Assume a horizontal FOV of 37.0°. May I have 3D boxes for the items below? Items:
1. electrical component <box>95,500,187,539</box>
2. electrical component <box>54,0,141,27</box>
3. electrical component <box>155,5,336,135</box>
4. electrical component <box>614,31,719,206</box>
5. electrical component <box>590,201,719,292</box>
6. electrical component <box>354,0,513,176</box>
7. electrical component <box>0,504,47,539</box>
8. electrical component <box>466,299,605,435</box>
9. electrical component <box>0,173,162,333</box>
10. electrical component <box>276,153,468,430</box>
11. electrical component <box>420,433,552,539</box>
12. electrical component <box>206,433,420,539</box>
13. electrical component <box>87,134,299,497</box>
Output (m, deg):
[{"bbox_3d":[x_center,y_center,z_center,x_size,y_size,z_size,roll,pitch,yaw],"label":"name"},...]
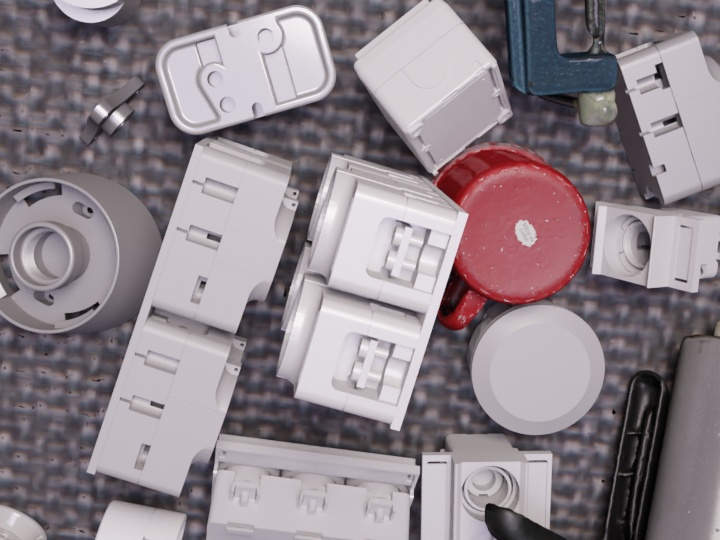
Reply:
[{"bbox_3d":[-0.139,0.173,0.668,0.047,0.055,0.055,15,99,-2],"label":"electrical component"},{"bbox_3d":[-0.148,-0.158,0.595,0.043,0.081,0.043,0,100,-3],"label":"electrical component"},{"bbox_3d":[-0.064,-0.114,0.618,0.095,0.059,0.053,-16,100,0],"label":"electrical component"},{"bbox_3d":[0.187,-0.092,0.639,0.056,0.050,0.089,-21,100,1],"label":"electrical component"},{"bbox_3d":[0.179,-0.016,0.642,0.064,0.081,0.042,-5,104,-32],"label":"electrical component"},{"bbox_3d":[0.042,-0.103,0.616,0.062,0.096,0.061,-38,72,4],"label":"electrical component"},{"bbox_3d":[-0.227,0.177,0.665,0.055,0.055,0.047,28,94,-7],"label":"electrical component"},{"bbox_3d":[0.105,0.056,0.661,0.080,0.051,0.080,0,100,-3],"label":"electrical component"},{"bbox_3d":[-0.175,-0.009,0.641,0.099,0.064,0.099,1,93,10],"label":"electrical component"},{"bbox_3d":[0.000,0.000,0.577,0.060,0.186,0.105,16,99,-6],"label":"electrical component"},{"bbox_3d":[0.076,0.168,0.673,0.079,0.063,0.121,0,100,-3],"label":"electrical component"},{"bbox_3d":[-0.031,0.146,0.657,0.121,0.063,0.078,8,139,-4],"label":"electrical component"},{"bbox_3d":[-0.090,0.023,0.618,0.060,0.105,0.186,19,99,-6],"label":"electrical component"}]
